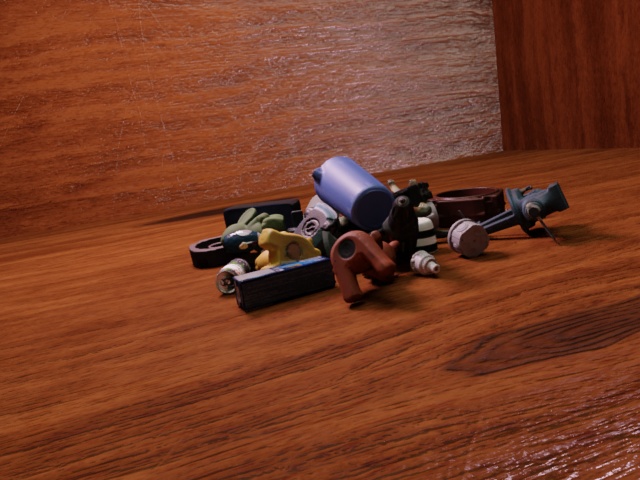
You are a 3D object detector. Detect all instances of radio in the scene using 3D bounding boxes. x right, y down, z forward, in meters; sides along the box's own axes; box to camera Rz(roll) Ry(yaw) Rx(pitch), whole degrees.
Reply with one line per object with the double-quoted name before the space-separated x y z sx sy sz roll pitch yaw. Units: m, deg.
"radio" -0.167 -0.045 1.612 0.230 0.131 0.073 -4 11 21

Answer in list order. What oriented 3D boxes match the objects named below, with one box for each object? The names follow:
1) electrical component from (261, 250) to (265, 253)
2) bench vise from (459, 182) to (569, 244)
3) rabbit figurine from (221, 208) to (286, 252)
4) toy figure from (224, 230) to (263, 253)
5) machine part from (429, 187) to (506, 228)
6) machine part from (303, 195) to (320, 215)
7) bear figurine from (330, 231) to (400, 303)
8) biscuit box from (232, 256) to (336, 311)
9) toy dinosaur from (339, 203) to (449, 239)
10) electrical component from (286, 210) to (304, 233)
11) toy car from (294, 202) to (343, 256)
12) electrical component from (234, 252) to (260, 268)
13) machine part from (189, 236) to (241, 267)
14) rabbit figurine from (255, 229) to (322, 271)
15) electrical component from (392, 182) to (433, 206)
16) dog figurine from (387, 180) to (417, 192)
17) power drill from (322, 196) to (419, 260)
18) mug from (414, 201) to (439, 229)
"electrical component" -0.090 0.025 1.283 0.094 0.063 0.021 -30 13 7
"bench vise" 0.465 -0.058 1.287 0.241 0.128 0.224 -25 13 27
"rabbit figurine" -0.177 -0.024 1.420 0.170 0.121 0.159 -6 31 -2
"toy figure" -0.155 0.002 1.315 0.155 0.057 0.064 -7 48 -2
"machine part" 0.430 -0.099 1.570 0.202 0.087 0.201 -1 13 27
"machine part" -0.013 -0.064 1.601 0.079 0.079 0.243 -5 29 16
"bear figurine" 0.103 0.053 1.046 0.120 0.132 0.195 -39 -31 15
"biscuit box" -0.069 0.083 1.077 0.203 0.062 0.059 -13 11 -23
"toy dinosaur" 0.155 -0.036 1.402 0.405 0.131 0.192 8 31 43
"electrical component" -0.050 -0.016 1.418 0.075 0.119 0.048 -6 11 1
"toy car" -0.003 -0.004 1.344 0.102 0.161 0.109 33 2 -44
"electrical component" -0.166 0.058 1.334 0.102 0.045 0.078 -5 -17 3
"machine part" -0.283 0.030 1.516 0.179 0.056 0.179 -8 13 2
"rabbit figurine" -0.081 0.038 1.205 0.162 0.122 0.173 -12 -7 -31
"electrical component" 0.235 -0.116 1.528 0.115 0.058 0.134 -20 2 -28
"dog figurine" 0.279 -0.100 1.718 0.172 0.121 0.191 -1 31 4
"power drill" 0.113 -0.011 1.164 0.207 0.086 0.231 -22 -28 8
"mug" 0.271 -0.054 1.494 0.107 0.080 0.109 -17 11 -2
